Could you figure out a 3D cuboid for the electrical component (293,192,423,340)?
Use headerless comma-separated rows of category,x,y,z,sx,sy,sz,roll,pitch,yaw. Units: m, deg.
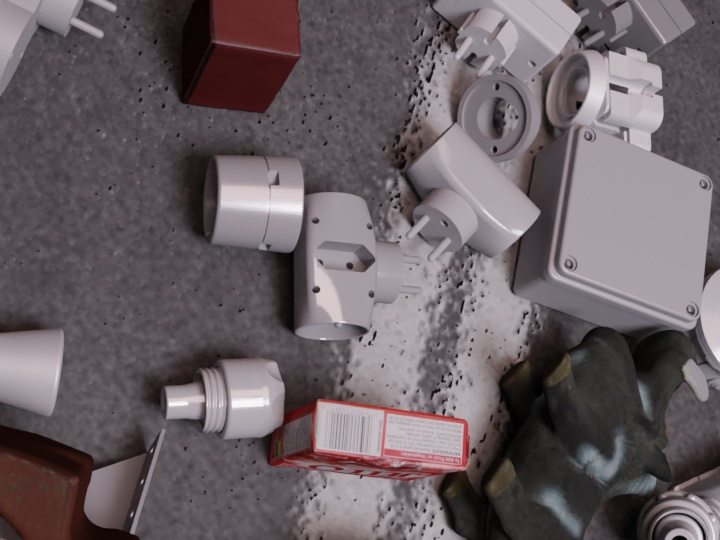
electrical component,0.000,0.000,0.625,0.079,0.043,0.077,5,72,-21

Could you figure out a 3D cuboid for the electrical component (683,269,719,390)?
electrical component,0.245,0.040,0.709,0.080,0.051,0.080,7,71,-21

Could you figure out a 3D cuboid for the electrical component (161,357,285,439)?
electrical component,-0.074,0.069,0.573,0.062,0.043,0.043,-1,74,-22

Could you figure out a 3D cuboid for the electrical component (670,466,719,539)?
electrical component,0.258,0.163,0.678,0.100,0.048,0.099,-16,80,-26

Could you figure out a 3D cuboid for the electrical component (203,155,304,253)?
electrical component,-0.061,-0.038,0.606,0.047,0.055,0.055,3,73,-18

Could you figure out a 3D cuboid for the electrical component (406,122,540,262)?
electrical component,0.059,-0.038,0.660,0.077,0.044,0.079,46,63,-4

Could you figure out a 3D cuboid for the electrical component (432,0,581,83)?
electrical component,0.088,-0.157,0.708,0.083,0.047,0.075,38,64,-8

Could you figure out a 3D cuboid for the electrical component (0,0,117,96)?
electrical component,-0.173,-0.154,0.595,0.074,0.052,0.138,25,66,-14

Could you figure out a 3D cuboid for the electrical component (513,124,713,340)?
electrical component,0.164,-0.022,0.692,0.109,0.056,0.108,19,68,-16

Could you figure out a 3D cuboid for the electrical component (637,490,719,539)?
electrical component,0.186,0.155,0.628,0.048,0.062,0.048,-1,84,15

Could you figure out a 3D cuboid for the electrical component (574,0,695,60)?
electrical component,0.175,-0.180,0.751,0.076,0.047,0.083,-35,89,-27

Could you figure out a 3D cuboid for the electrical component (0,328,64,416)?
electrical component,-0.179,0.048,0.535,0.055,0.045,0.045,9,71,-20

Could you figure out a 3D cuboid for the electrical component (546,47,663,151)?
electrical component,0.162,-0.114,0.720,0.057,0.058,0.078,10,70,-23
